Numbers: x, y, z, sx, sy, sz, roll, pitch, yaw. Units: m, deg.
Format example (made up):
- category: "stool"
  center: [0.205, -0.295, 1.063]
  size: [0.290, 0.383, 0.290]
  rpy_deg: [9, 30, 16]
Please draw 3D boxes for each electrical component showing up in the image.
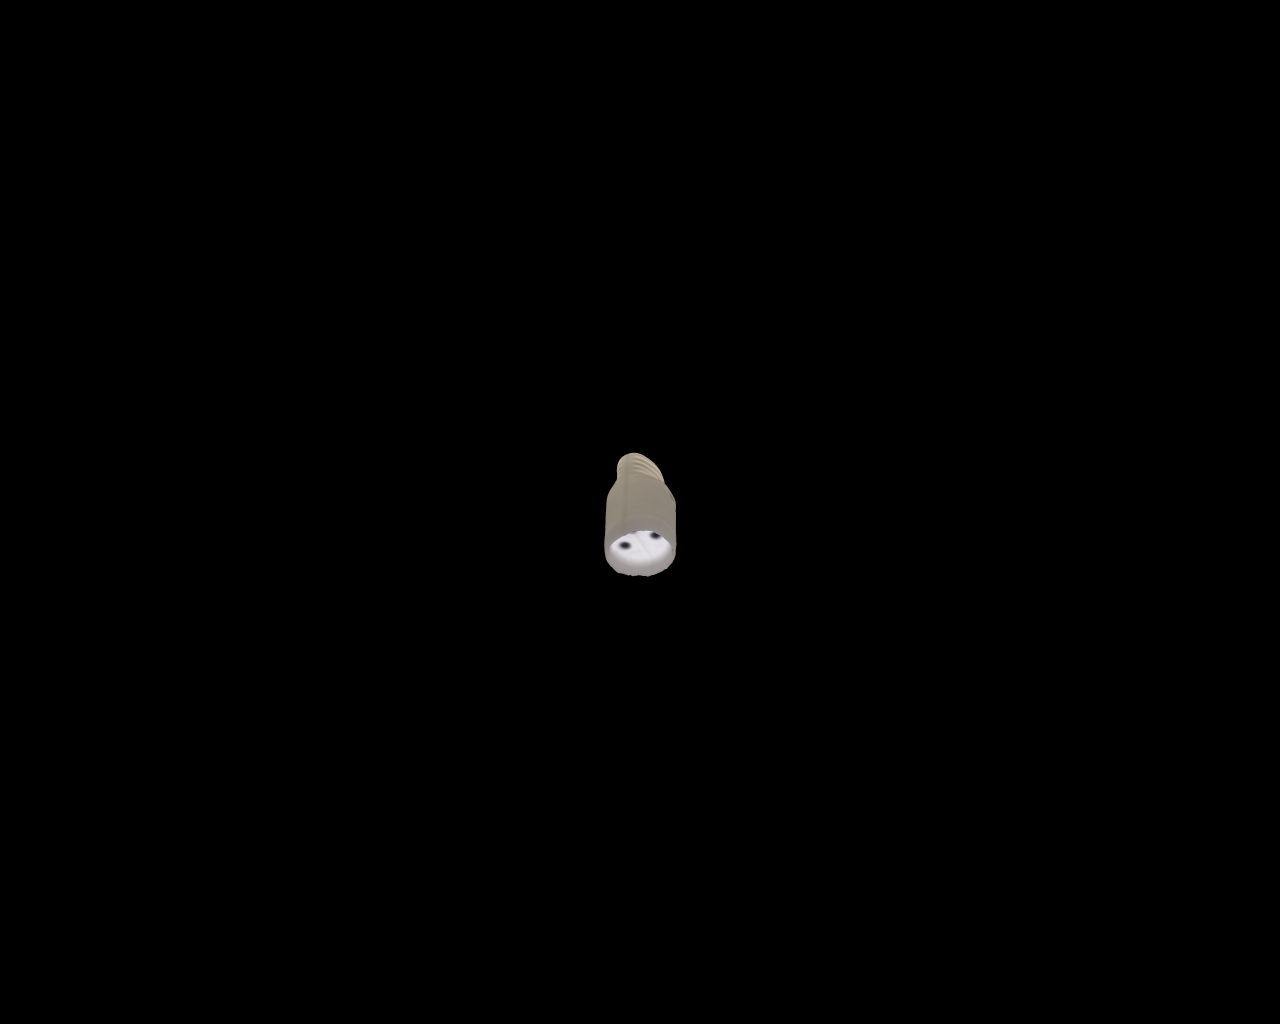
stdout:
- category: "electrical component"
  center: [0.001, -0.003, 0.650]
  size: [0.043, 0.043, 0.081]
  rpy_deg: [0, 45, 0]
